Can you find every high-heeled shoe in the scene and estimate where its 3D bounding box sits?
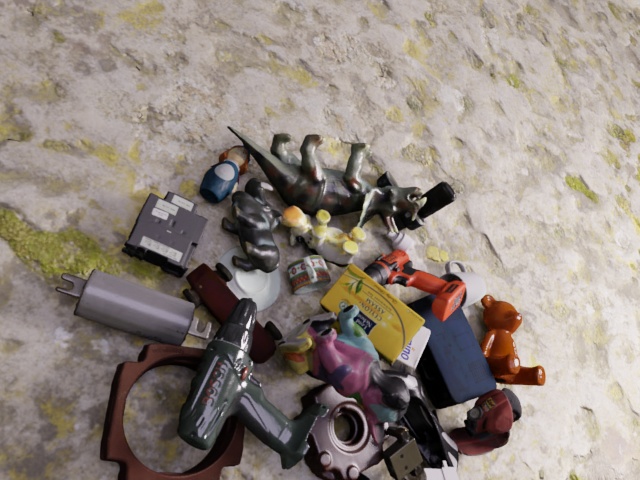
[{"bbox_3d":[0.175,0.346,0.994,0.248,0.086,0.145,39,33,-32],"label":"high-heeled shoe"}]

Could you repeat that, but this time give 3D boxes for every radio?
[{"bbox_3d":[0.257,0.224,1.113,0.131,0.073,0.229,-12,70,-33],"label":"radio"}]

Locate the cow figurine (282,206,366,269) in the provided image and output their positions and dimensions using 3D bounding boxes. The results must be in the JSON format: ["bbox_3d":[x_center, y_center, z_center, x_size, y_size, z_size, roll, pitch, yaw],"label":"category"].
[{"bbox_3d":[-0.002,-0.005,1.066,0.167,0.098,0.068,26,52,1],"label":"cow figurine"}]

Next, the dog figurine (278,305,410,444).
[{"bbox_3d":[0.049,0.235,0.915,0.108,0.192,0.219,-37,100,-49],"label":"dog figurine"}]

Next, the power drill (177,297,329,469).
[{"bbox_3d":[-0.090,0.226,0.811,0.207,0.086,0.232,40,56,-14],"label":"power drill"}]

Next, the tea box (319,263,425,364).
[{"bbox_3d":[0.094,0.135,0.978,0.170,0.068,0.098,36,78,14],"label":"tea box"}]

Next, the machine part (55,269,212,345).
[{"bbox_3d":[-0.290,0.110,0.848,0.243,0.079,0.079,24,59,-18],"label":"machine part"}]

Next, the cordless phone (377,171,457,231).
[{"bbox_3d":[0.201,-0.102,1.161,0.089,0.184,0.146,-33,88,-31],"label":"cordless phone"}]

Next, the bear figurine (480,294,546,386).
[{"bbox_3d":[0.418,0.215,1.185,0.120,0.132,0.196,28,64,-21],"label":"bear figurine"}]

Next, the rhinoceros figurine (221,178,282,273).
[{"bbox_3d":[-0.119,-0.031,0.999,0.112,0.073,0.190,3,59,-29],"label":"rhinoceros figurine"}]

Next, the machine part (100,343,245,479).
[{"bbox_3d":[-0.219,0.268,0.818,0.201,0.087,0.201,13,63,-23],"label":"machine part"}]

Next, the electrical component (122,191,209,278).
[{"bbox_3d":[-0.263,-0.017,0.934,0.115,0.058,0.134,29,58,-19],"label":"electrical component"}]

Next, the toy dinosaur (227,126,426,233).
[{"bbox_3d":[0.004,-0.110,1.093,0.405,0.131,0.192,6,90,-14],"label":"toy dinosaur"}]

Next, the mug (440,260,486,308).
[{"bbox_3d":[0.321,0.100,1.212,0.107,0.081,0.109,0,65,-42],"label":"mug"}]

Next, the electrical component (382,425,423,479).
[{"bbox_3d":[0.147,0.382,0.956,0.078,0.045,0.102,-33,106,-23],"label":"electrical component"}]

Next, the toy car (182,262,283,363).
[{"bbox_3d":[-0.154,0.129,0.936,0.089,0.053,0.202,-42,91,-16],"label":"toy car"}]

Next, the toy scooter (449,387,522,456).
[{"bbox_3d":[0.316,0.367,1.055,0.135,0.183,0.075,-12,40,-12],"label":"toy scooter"}]

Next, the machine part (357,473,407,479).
[{"bbox_3d":[0.110,0.455,0.956,0.139,0.039,0.084,6,62,-26],"label":"machine part"}]

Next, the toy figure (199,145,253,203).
[{"bbox_3d":[-0.175,-0.135,1.038,0.064,0.058,0.154,50,49,-28],"label":"toy figure"}]

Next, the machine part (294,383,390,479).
[{"bbox_3d":[0.042,0.334,0.958,0.179,0.056,0.179,13,62,-26],"label":"machine part"}]
